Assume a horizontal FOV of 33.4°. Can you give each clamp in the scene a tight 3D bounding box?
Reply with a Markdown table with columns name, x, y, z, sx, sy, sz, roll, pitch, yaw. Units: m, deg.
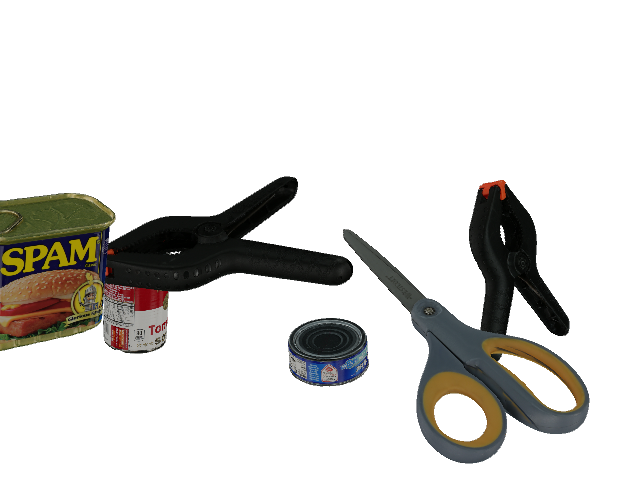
| name | x | y | z | sx | sy | sz | roll | pitch | yaw |
| --- | --- | --- | --- | --- | --- | --- | --- | --- | --- |
| clamp | 0.175 | 0.032 | 1.018 | 0.039 | 0.171 | 0.120 | -16 | 7 | 46 |
| clamp | -0.091 | -0.001 | 0.923 | 0.210 | 0.036 | 0.164 | -7 | 32 | -9 |

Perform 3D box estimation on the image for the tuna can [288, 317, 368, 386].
| name | x | y | z | sx | sy | sz | roll | pitch | yaw |
| --- | --- | --- | --- | --- | --- | --- | --- | --- | --- |
| tuna can | 0.008 | 0.117 | 1.134 | 0.086 | 0.034 | 0.086 | -3 | 27 | 1 |

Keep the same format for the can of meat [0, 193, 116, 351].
| name | x | y | z | sx | sy | sz | roll | pitch | yaw |
| --- | --- | --- | --- | --- | --- | --- | --- | --- | --- |
| can of meat | -0.193 | 0.020 | 0.717 | 0.101 | 0.084 | 0.058 | -10 | 29 | -39 |

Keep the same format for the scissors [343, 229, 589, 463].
| name | x | y | z | sx | sy | sz | roll | pitch | yaw |
| --- | --- | --- | --- | --- | --- | --- | --- | --- | --- |
| scissors | 0.053 | 0.056 | 0.593 | 0.096 | 0.016 | 0.202 | -34 | 46 | -30 |

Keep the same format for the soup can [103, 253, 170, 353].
| name | x | y | z | sx | sy | sz | roll | pitch | yaw |
| --- | --- | --- | --- | --- | --- | --- | --- | --- | --- |
| soup can | -0.192 | 0.058 | 1.112 | 0.068 | 0.102 | 0.068 | 5 | 21 | -2 |
